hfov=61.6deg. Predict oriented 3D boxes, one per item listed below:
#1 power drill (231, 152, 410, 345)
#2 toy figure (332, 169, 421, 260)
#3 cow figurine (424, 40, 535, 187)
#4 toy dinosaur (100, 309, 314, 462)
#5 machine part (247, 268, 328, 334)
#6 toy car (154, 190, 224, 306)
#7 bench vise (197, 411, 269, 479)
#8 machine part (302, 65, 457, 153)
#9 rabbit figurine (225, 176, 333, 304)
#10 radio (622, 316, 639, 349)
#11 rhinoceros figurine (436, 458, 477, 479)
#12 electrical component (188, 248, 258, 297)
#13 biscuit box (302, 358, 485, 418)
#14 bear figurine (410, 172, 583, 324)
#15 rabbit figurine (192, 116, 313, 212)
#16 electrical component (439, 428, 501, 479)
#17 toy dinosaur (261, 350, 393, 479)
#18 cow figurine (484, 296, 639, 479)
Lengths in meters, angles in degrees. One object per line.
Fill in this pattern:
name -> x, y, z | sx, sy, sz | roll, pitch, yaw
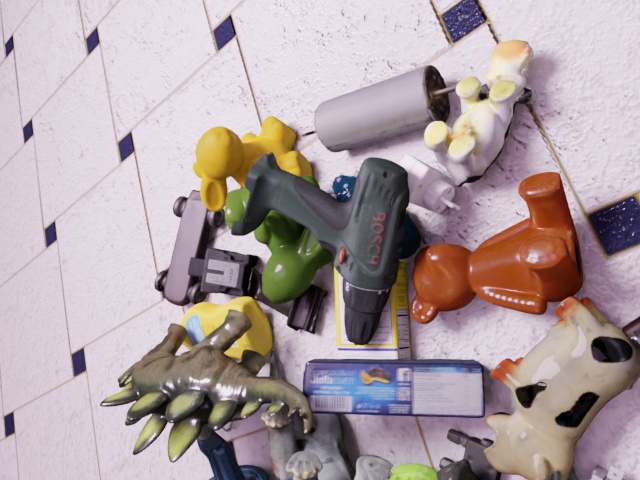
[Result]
power drill -> -0.001, -0.002, 0.649 | 0.207, 0.086, 0.231 | 25, 113, 19
toy figure -> 0.069, -0.034, 0.718 | 0.155, 0.064, 0.057 | 47, 148, 37
cow figurine -> 0.199, -0.144, 0.626 | 0.068, 0.098, 0.167 | 32, 83, 40
toy dinosaur -> -0.159, 0.193, 0.715 | 0.472, 0.198, 0.105 | -16, 112, 40
machine part -> -0.053, 0.086, 0.805 | 0.139, 0.039, 0.084 | 21, 101, 36
toy car -> -0.223, 0.015, 0.933 | 0.089, 0.053, 0.202 | 14, 91, 22
bench vise -> -0.111, 0.356, 0.728 | 0.224, 0.129, 0.240 | 6, 117, 61
machine part -> 0.080, -0.171, 0.718 | 0.243, 0.079, 0.079 | -10, 77, 37
rabbit figurine -> -0.039, 0.004, 0.763 | 0.159, 0.121, 0.170 | -15, 67, 16
radio -> 0.355, 0.143, 0.430 | 0.073, 0.131, 0.230 | -45, 60, 21
rhinoceros figurine -> 0.185, 0.323, 0.558 | 0.112, 0.073, 0.190 | -30, 80, 42
electrical component -> -0.164, 0.049, 0.864 | 0.119, 0.047, 0.074 | 12, 89, 13
biscuit box -> 0.083, 0.169, 0.623 | 0.203, 0.062, 0.059 | -1, 83, 9
bear figurine -> 0.177, 0.019, 0.592 | 0.196, 0.131, 0.120 | -7, 51, 32
rabbit figurine -> -0.123, -0.120, 0.804 | 0.162, 0.173, 0.122 | -27, 72, 26
electrical component -> 0.184, 0.257, 0.611 | 0.094, 0.021, 0.063 | 17, 93, 38
toy dinosaur -> -0.001, 0.302, 0.663 | 0.405, 0.131, 0.192 | -128, 36, -70
cow figurine -> 0.243, 0.165, 0.546 | 0.195, 0.085, 0.127 | -53, 51, 17
